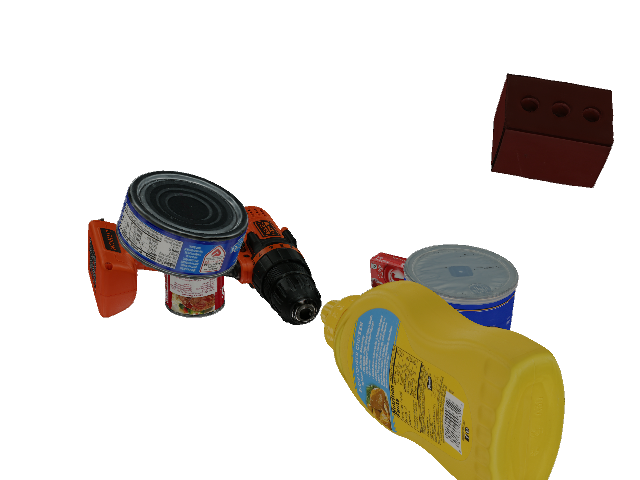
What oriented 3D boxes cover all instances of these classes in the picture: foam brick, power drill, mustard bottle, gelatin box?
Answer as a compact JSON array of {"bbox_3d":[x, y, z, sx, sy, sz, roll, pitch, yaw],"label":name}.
[{"bbox_3d":[0.165,-0.078,0.762,0.078,0.053,0.051,9,-35,1],"label":"foam brick"},{"bbox_3d":[-0.106,0.026,0.944,0.187,0.057,0.185,-2,24,-20],"label":"power drill"},{"bbox_3d":[0.061,0.078,0.653,0.058,0.096,0.192,-16,27,-31],"label":"mustard bottle"},{"bbox_3d":[0.101,0.065,1.350,0.073,0.089,0.030,15,33,33],"label":"gelatin box"}]

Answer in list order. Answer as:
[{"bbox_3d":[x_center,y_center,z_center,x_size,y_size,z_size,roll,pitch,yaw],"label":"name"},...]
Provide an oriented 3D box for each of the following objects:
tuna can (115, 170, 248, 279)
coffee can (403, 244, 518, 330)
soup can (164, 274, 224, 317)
[{"bbox_3d":[-0.093,-0.012,0.723,0.086,0.034,0.086,16,29,-10],"label":"tuna can"},{"bbox_3d":[0.124,0.088,0.988,0.103,0.140,0.103,2,27,-1],"label":"coffee can"},{"bbox_3d":[-0.141,0.026,1.194,0.068,0.102,0.068,2,25,-1],"label":"soup can"}]
